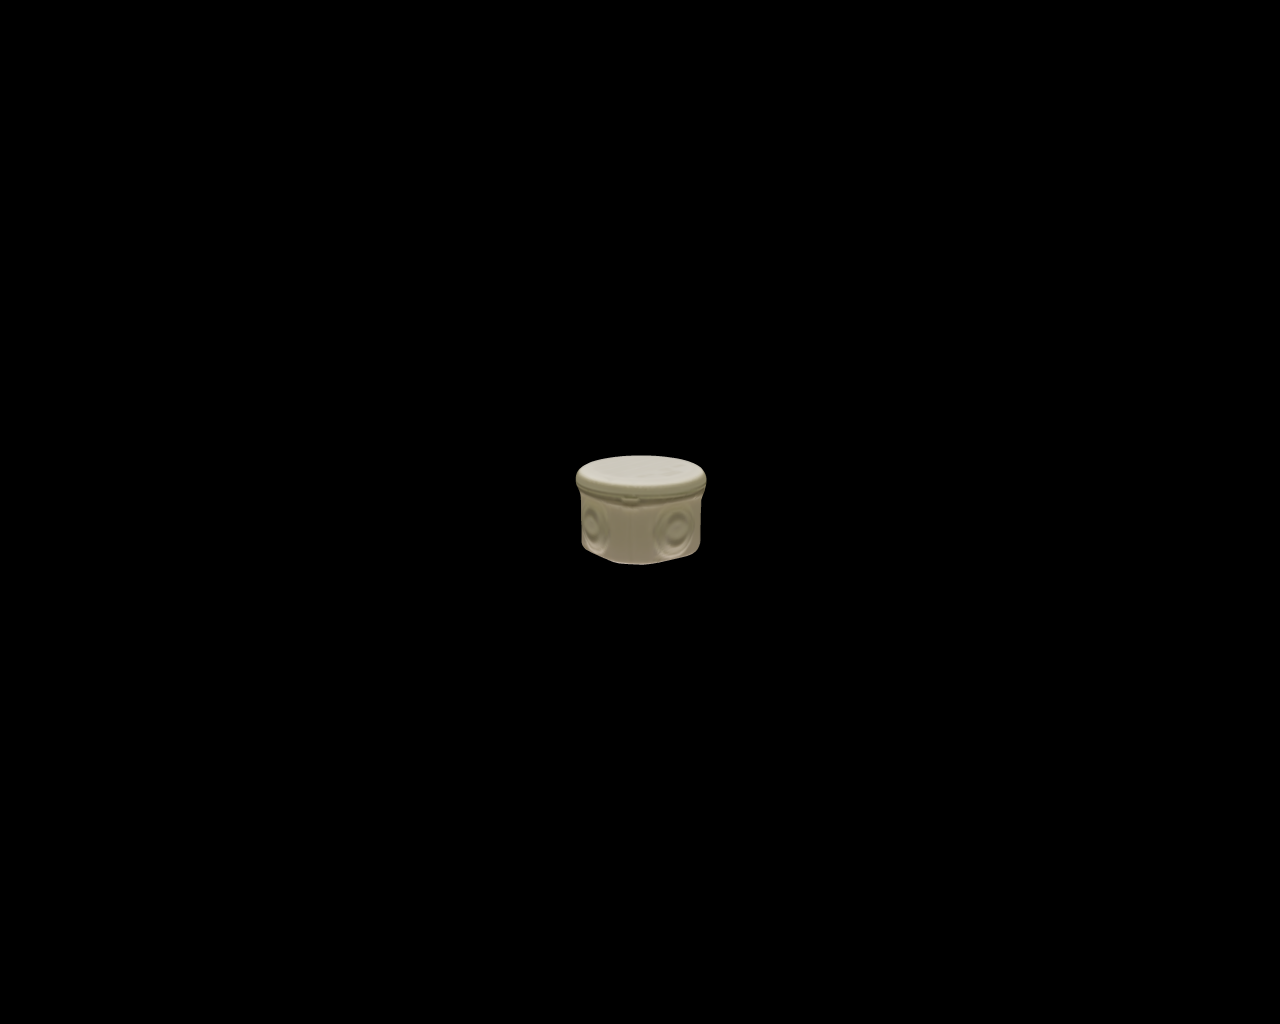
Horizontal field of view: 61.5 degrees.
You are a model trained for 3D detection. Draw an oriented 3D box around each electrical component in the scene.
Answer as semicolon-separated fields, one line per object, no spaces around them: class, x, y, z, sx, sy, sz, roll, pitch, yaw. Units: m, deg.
electrical component;0.001;-0.003;0.650;0.080;0.051;0.080;0;16;0
